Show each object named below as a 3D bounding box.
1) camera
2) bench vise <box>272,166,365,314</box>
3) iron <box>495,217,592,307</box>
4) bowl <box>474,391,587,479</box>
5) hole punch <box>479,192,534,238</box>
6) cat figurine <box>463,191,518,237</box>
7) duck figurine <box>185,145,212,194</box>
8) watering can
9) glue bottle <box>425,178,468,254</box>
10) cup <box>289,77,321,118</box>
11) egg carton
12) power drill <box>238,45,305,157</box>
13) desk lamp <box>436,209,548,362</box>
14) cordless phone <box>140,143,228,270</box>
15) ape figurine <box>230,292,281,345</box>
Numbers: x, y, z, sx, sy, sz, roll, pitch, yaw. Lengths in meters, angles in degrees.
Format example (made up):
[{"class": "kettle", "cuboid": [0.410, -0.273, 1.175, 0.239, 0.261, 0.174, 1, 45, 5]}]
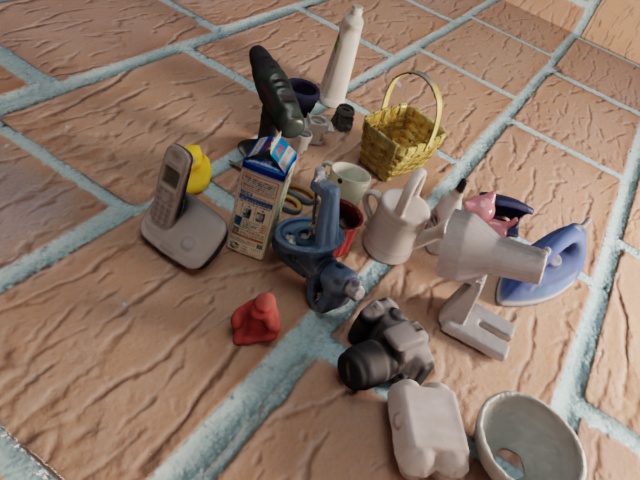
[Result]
[{"class": "camera", "cuboid": [0.091, 0.166, 0.891, 0.137, 0.101, 0.143, -14, 51, -33]}, {"class": "bench vise", "cuboid": [0.016, -0.002, 0.953, 0.207, 0.220, 0.122, 35, 43, 16]}, {"class": "iron", "cuboid": [0.454, 0.039, 1.145, 0.259, 0.141, 0.118, -24, 57, -39]}, {"class": "bowl", "cuboid": [0.292, 0.311, 0.834, 0.167, 0.075, 0.167, 11, 41, -10]}, {"class": "hole punch", "cuboid": [0.410, -0.074, 1.288, 0.109, 0.091, 0.101, 13, 41, -8]}, {"class": "cat figurine", "cuboid": [0.355, -0.047, 1.217, 0.128, 0.118, 0.067, 21, 41, 2]}, {"class": "duck figurine", "cuboid": [-0.248, -0.146, 1.106, 0.077, 0.086, 0.105, 29, 41, 10]}, {"class": "watering can", "cuboid": [0.164, -0.051, 1.086, 0.173, 0.194, 0.101, 17, 41, -3]}, {"class": "glue bottle", "cuboid": [0.253, -0.055, 1.142, 0.037, 0.173, 0.078, 3, 43, -19]}, {"class": "cup", "cuboid": [-0.060, -0.322, 1.367, 0.091, 0.095, 0.118, 34, 43, 16]}, {"class": "egg carton", "cuboid": [0.151, 0.271, 0.824, 0.107, 0.069, 0.150, 9, 42, -13]}, {"class": "power drill", "cuboid": [-0.111, -0.261, 1.193, 0.076, 0.208, 0.229, -10, 49, -30]}, {"class": "desk lamp", "cuboid": [0.280, 0.070, 0.986, 0.203, 0.213, 0.118, 28, 41, 10]}, {"class": "cordless phone", "cuboid": [-0.217, -0.055, 0.943, 0.147, 0.185, 0.094, 32, 42, 13]}, {"class": "ape figurine", "cuboid": [-0.092, 0.115, 0.879, 0.077, 0.092, 0.076, 29, 41, 10]}]
